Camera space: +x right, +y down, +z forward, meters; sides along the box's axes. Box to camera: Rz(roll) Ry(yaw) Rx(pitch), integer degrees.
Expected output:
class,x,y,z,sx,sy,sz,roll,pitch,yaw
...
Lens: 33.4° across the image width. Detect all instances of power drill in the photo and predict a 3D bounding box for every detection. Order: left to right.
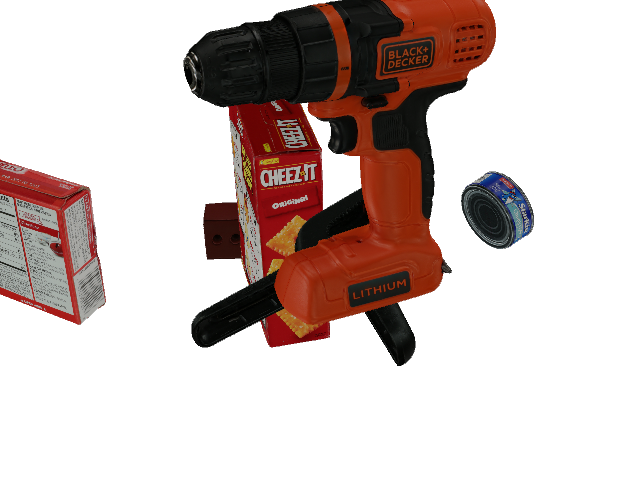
class,x,y,z,sx,sy,sz,roll,pitch,yaw
power drill,0.012,-0.046,0.615,0.184,0.188,0.057,-13,34,-22

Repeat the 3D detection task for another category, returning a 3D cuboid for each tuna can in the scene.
class,x,y,z,sx,sy,sz,roll,pitch,yaw
tuna can,0.201,-0.034,1.219,0.033,0.086,0.086,-32,14,-24

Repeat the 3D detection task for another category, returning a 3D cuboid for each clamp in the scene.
class,x,y,z,sx,sy,sz,roll,pitch,yaw
clamp,0.005,0.020,0.798,0.165,0.036,0.209,0,33,17

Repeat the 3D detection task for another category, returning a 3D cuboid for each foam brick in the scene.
class,x,y,z,sx,sy,sz,roll,pitch,yaw
foam brick,-0.101,-0.012,1.287,0.078,0.053,0.051,-3,27,-1

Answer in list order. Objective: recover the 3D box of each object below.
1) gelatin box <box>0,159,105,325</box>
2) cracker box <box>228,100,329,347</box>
class,x,y,z,sx,sy,sz,roll,pitch,yaw
gelatin box,-0.172,0.000,0.652,0.073,0.089,0.030,17,38,24
cracker box,-0.040,-0.029,1.058,0.072,0.214,0.164,-8,33,-10
